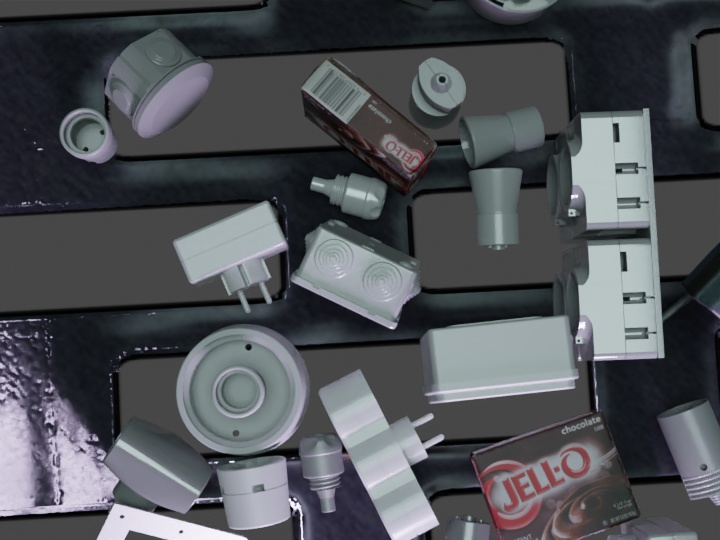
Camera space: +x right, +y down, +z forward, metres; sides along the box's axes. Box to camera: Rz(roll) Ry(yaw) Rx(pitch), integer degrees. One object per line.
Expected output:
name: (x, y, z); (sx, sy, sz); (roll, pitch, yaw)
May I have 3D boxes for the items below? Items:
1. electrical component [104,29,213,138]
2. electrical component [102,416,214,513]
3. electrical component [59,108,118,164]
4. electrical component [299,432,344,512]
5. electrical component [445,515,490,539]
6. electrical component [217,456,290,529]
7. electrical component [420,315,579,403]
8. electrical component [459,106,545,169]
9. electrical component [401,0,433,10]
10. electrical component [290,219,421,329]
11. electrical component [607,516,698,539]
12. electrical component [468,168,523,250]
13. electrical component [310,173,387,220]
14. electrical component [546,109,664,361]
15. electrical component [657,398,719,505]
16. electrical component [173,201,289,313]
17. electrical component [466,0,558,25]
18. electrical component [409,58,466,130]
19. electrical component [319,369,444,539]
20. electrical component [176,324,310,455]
electrical component: (-0.162, -0.150, 0.868); (0.080, 0.080, 0.051); (-45, 82, -4)
electrical component: (-0.170, 0.169, 0.857); (0.077, 0.044, 0.079); (34, 101, -8)
electrical component: (-0.220, -0.108, 0.880); (0.040, 0.046, 0.040); (0, 85, -1)
electrical component: (-0.029, 0.163, 0.865); (0.035, 0.035, 0.061); (-8, 87, -1)
electrical component: (0.084, 0.229, 0.858); (0.044, 0.044, 0.065); (7, 80, 0)
electrical component: (-0.083, 0.176, 0.854); (0.055, 0.055, 0.047); (-9, 89, -1)
electrical component: (0.104, 0.070, 0.837); (0.109, 0.108, 0.056); (-6, 83, -1)
electrical component: (0.119, -0.112, 0.887); (0.065, 0.044, 0.044); (-14, 85, -7)
electrical component: (0.050, -0.282, 0.882); (0.057, 0.078, 0.113); (19, 85, -2)
electrical component: (0.000, 0.000, 0.848); (0.100, 0.099, 0.048); (25, 98, 2)
electrical component: (0.215, 0.224, 0.837); (0.076, 0.083, 0.047); (-5, 85, -1)
electrical component: (0.112, -0.049, 0.882); (0.044, 0.044, 0.065); (-2, 90, -1)
electrical component: (-0.010, -0.064, 0.884); (0.061, 0.035, 0.035); (15, 85, 3)
electrical component: (0.189, -0.023, 0.847); (0.060, 0.105, 0.186); (-2, 85, -1)
electrical component: (0.275, 0.149, 0.864); (0.043, 0.043, 0.081); (-21, 86, -2)
electrical component: (-0.096, -0.003, 0.872); (0.083, 0.047, 0.075); (-23, 86, -2)
electrical component: (0.126, -0.253, 0.887); (0.099, 0.064, 0.099); (0, 85, 0)
electrical component: (0.063, -0.143, 0.868); (0.043, 0.081, 0.043); (0, 85, -1)
electrical component: (0.030, 0.141, 0.858); (0.074, 0.052, 0.138); (-27, 86, -3)
electrical component: (-0.095, 0.096, 0.857); (0.108, 0.060, 0.108); (0, 85, -1)
